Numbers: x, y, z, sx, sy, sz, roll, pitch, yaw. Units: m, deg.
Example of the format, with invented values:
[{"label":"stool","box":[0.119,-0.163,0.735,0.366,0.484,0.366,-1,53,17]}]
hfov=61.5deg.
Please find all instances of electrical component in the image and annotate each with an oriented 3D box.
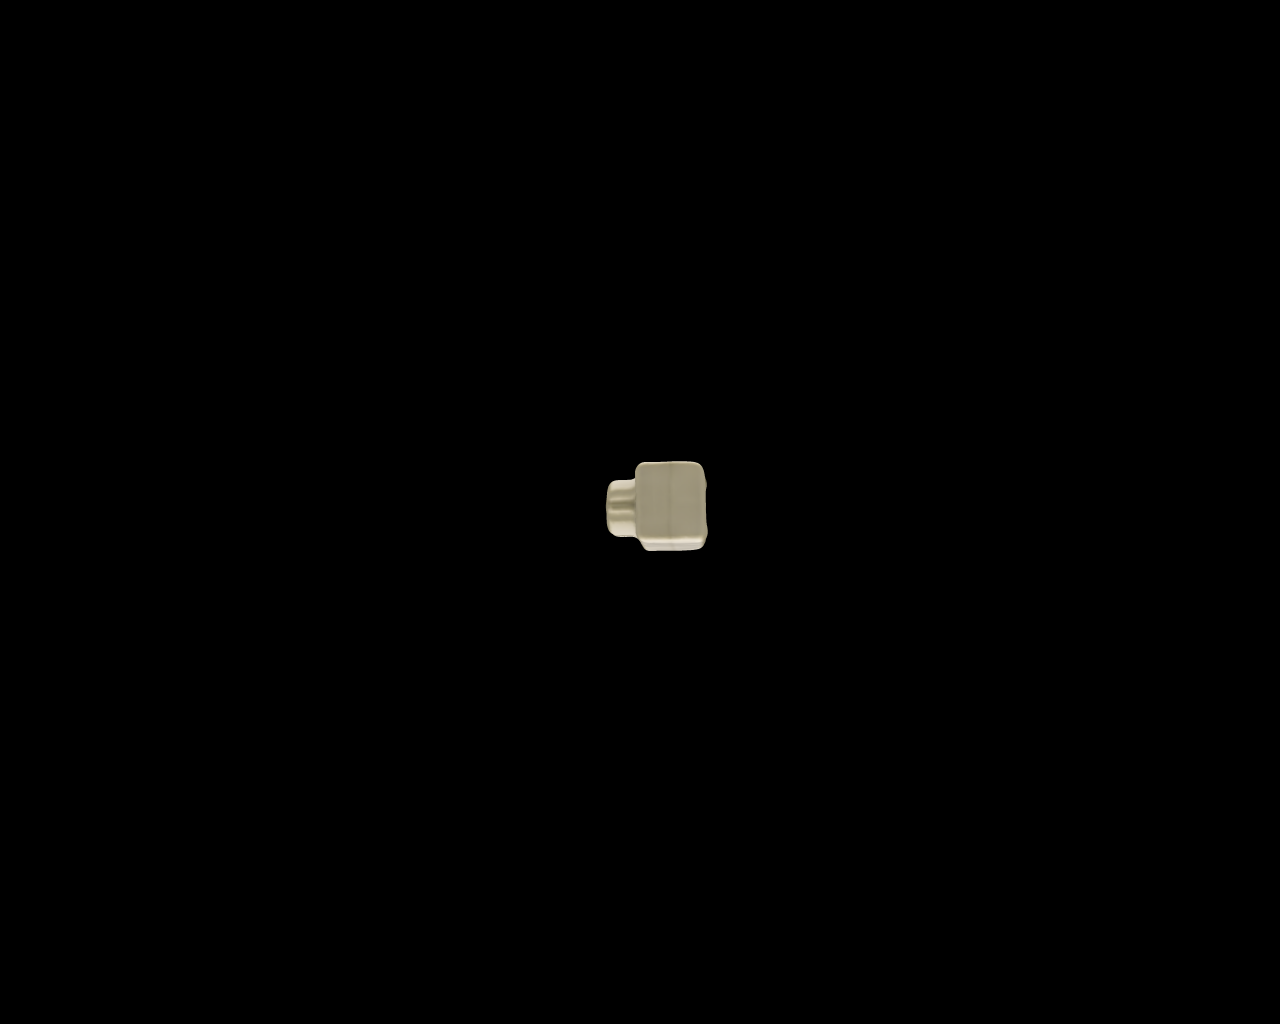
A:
[{"label":"electrical component","box":[0.001,-0.003,0.650,0.077,0.047,0.065,0,-7,4]}]
